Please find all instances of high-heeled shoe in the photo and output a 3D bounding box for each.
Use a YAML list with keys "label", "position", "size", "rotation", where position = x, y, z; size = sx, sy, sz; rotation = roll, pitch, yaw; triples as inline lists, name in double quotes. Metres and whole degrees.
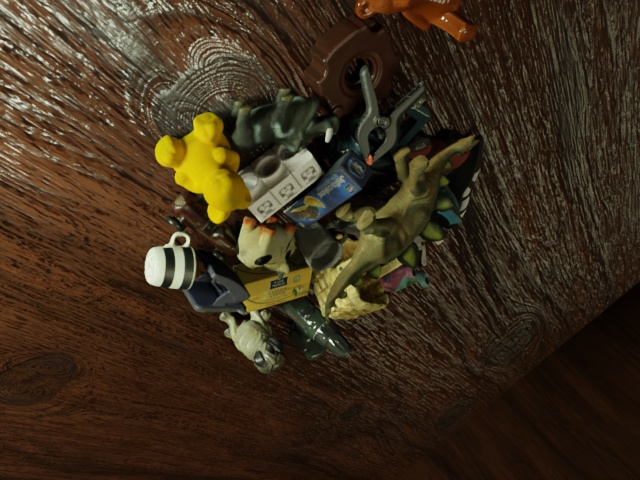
- label: "high-heeled shoe"
  position: [0.364, -0.142, 1.329]
  size: [0.145, 0.086, 0.248]
  rotation: [-4, 132, -45]

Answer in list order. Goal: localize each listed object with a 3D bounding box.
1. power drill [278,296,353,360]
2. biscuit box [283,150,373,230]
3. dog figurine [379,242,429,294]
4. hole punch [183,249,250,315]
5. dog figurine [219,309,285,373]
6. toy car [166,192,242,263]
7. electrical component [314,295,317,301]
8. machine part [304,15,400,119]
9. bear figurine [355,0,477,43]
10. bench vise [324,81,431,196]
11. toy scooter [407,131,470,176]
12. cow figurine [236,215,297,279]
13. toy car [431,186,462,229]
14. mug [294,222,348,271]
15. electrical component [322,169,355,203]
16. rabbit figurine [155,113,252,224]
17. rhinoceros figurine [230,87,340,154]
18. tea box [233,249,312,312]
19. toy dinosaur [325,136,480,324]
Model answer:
- label: "power drill"
  position: [-0.017, 0.225, 1.302]
  size: [0.086, 0.232, 0.207]
  rotation: [-42, 161, -15]
- label: "biscuit box"
  position: [0.012, -0.092, 1.033]
  size: [0.203, 0.059, 0.063]
  rotation: [-33, -162, 50]
- label: "dog figurine"
  position: [0.155, 0.074, 1.370]
  size: [0.219, 0.191, 0.108]
  rotation: [-16, 155, 30]
- label: "hole punch"
  position: [-0.204, 0.083, 1.083]
  size: [0.115, 0.142, 0.092]
  rotation: [8, 109, -39]
- label: "dog figurine"
  position: [-0.138, 0.252, 1.246]
  size: [0.121, 0.191, 0.172]
  rotation: [-35, 143, -3]
- label: "toy car"
  position: [-0.205, -0.024, 1.022]
  size: [0.089, 0.053, 0.202]
  rotation: [-51, 141, -8]
- label: "electrical component"
  position: [0.013, 0.114, 1.356]
  size: [0.063, 0.021, 0.093]
  rotation: [-14, 137, -25]
- label: "machine part"
  position: [0.061, -0.302, 0.954]
  size: [0.179, 0.056, 0.179]
  rotation: [-21, 137, -20]
- label: "bear figurine"
  position: [0.165, -0.402, 0.879]
  size: [0.196, 0.132, 0.120]
  rotation: [-11, 130, -37]
- label: "bench vise"
  position: [0.137, -0.188, 1.056]
  size: [0.223, 0.129, 0.240]
  rotation: [23, 134, -25]
- label: "toy scooter"
  position: [0.249, -0.176, 1.205]
  size: [0.184, 0.075, 0.135]
  rotation: [-4, 130, -30]
- label: "cow figurine"
  position: [-0.102, 0.017, 1.090]
  size: [0.127, 0.086, 0.195]
  rotation: [-66, 163, 12]
- label: "toy car"
  position: [0.259, -0.090, 1.267]
  size: [0.109, 0.162, 0.103]
  rotation: [36, 67, -40]
- label: "mug"
  position: [-0.002, -0.004, 1.161]
  size: [0.109, 0.107, 0.080]
  rotation: [-36, 143, -8]
- label: "electrical component"
  position: [0.030, -0.106, 1.089]
  size: [0.078, 0.102, 0.045]
  rotation: [44, 58, -53]
- label: "rabbit figurine"
  position: [-0.177, -0.098, 0.885]
  size: [0.122, 0.173, 0.162]
  rotation: [-31, 136, -14]
- label: "rhinoceros figurine"
  position: [-0.059, -0.197, 0.916]
  size: [0.190, 0.073, 0.112]
  rotation: [-11, 116, -14]
- label: "tea box"
  position: [-0.108, 0.092, 1.207]
  size: [0.170, 0.068, 0.098]
  rotation: [-14, 137, -24]
- label: "toy dinosaur"
  position: [0.134, -0.018, 1.043]
  size: [0.471, 0.105, 0.198]
  rotation: [-45, 128, 14]
